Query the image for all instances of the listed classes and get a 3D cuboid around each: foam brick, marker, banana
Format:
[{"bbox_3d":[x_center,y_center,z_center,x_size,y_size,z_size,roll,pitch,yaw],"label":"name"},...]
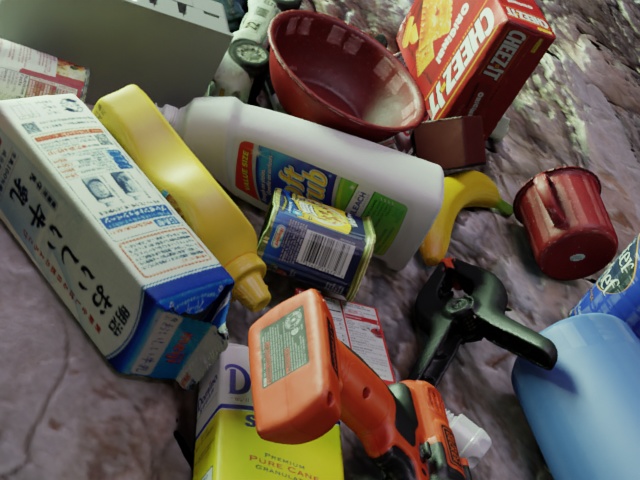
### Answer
[{"bbox_3d":[0.132,-0.098,1.082,0.053,0.051,0.078,-4,5,23],"label":"foam brick"},{"bbox_3d":[-0.051,-0.171,1.086,0.020,0.020,0.121,11,40,-29],"label":"marker"},{"bbox_3d":[0.134,-0.031,1.045,0.070,0.037,0.197,42,35,14],"label":"banana"}]

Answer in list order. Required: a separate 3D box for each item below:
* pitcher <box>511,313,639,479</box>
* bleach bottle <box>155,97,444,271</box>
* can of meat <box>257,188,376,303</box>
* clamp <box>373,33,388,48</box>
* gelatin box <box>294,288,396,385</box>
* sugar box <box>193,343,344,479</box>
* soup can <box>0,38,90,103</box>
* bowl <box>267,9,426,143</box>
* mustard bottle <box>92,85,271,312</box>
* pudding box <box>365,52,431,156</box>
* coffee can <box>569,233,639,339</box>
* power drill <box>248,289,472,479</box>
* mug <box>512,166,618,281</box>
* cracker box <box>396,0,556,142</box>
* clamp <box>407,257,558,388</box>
[{"bbox_3d":[0.248,0.173,0.804,0.149,0.145,0.243,41,19,-42],"label":"pitcher"},{"bbox_3d":[-0.026,-0.057,0.910,0.250,0.103,0.068,18,43,-11],"label":"bleach bottle"},{"bbox_3d":[-0.006,0.001,0.850,0.084,0.057,0.102,20,12,-5],"label":"can of meat"},{"bbox_3d":[0.018,-0.183,1.140,0.164,0.036,0.210,10,42,-25],"label":"clamp"},{"bbox_3d":[0.013,0.083,0.812,0.073,0.030,0.089,14,38,-24],"label":"gelatin box"},{"bbox_3d":[-0.032,0.149,0.679,0.093,0.048,0.176,21,37,-20],"label":"sugar box"},{"bbox_3d":[-0.237,-0.117,0.824,0.102,0.069,0.068,16,38,-23],"label":"soup can"},{"bbox_3d":[0.014,-0.135,0.961,0.162,0.055,0.162,22,37,-18],"label":"bowl"},{"bbox_3d":[-0.100,-0.021,0.792,0.058,0.096,0.192,-29,66,-27],"label":"mustard bottle"},{"bbox_3d":[0.071,-0.130,1.081,0.090,0.039,0.113,63,33,-16],"label":"pudding box"},{"bbox_3d":[0.316,0.051,0.997,0.102,0.140,0.103,21,36,-17],"label":"coffee can"},{"bbox_3d":[0.034,0.132,0.670,0.187,0.057,0.184,46,20,-35],"label":"power drill"},{"bbox_3d":[0.243,-0.020,1.063,0.117,0.093,0.081,50,22,-44],"label":"mug"},{"bbox_3d":[0.165,-0.229,1.204,0.072,0.164,0.214,15,38,-22],"label":"cracker box"},{"bbox_3d":[0.129,0.067,0.871,0.120,0.039,0.171,-9,34,12],"label":"clamp"}]
